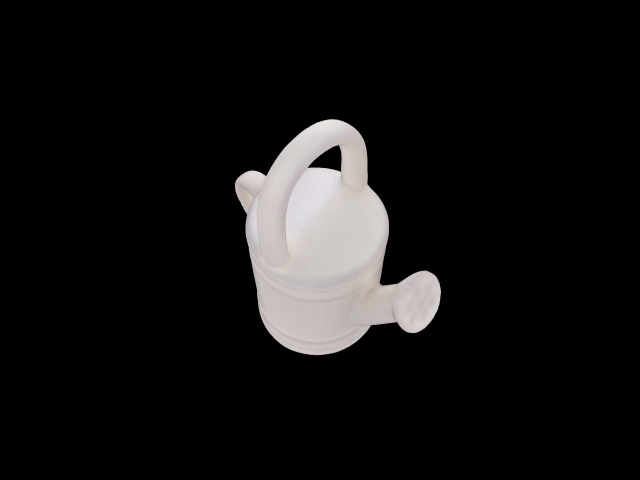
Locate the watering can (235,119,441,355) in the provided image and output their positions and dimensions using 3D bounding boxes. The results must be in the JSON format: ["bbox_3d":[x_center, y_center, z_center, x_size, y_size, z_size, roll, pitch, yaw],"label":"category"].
[{"bbox_3d":[0.005,0.000,0.401,0.172,0.194,0.101,18,58,12],"label":"watering can"}]
